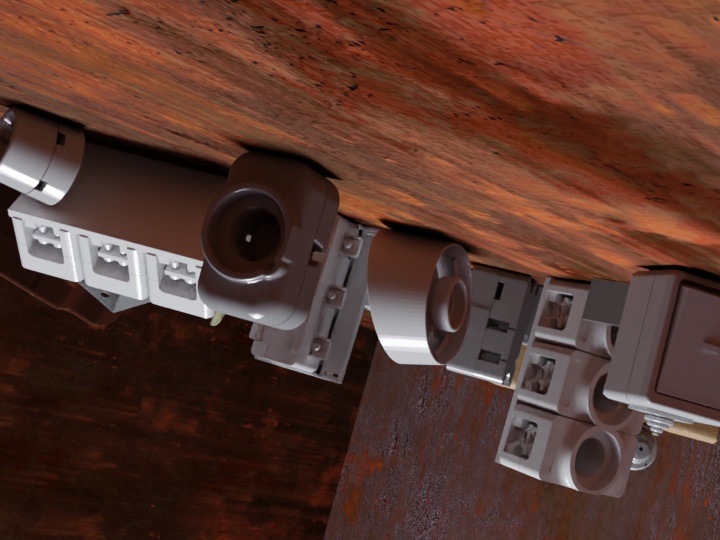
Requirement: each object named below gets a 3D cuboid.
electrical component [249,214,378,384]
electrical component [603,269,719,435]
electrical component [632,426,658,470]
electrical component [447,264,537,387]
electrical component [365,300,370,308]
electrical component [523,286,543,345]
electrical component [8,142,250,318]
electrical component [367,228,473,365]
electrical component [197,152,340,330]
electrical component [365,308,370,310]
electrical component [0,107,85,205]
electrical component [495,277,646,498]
[{"bbox_3d":[-0.037,0.017,0.827,0.079,0.121,0.063,13,172,28],"label":"electrical component"},{"bbox_3d":[0.192,0.052,0.639,0.062,0.096,0.061,16,174,-14],"label":"electrical component"},{"bbox_3d":[0.247,0.159,0.966,0.040,0.040,0.078,15,175,8],"label":"electrical component"},{"bbox_3d":[0.105,0.045,0.889,0.056,0.089,0.050,14,175,18],"label":"electrical component"},{"bbox_3d":[0.000,0.000,0.923,0.062,0.061,0.096,12,-178,38],"label":"electrical component"},{"bbox_3d":[0.128,0.035,0.945,0.089,0.050,0.056,14,175,15],"label":"electrical component"},{"bbox_3d":[-0.159,-0.029,0.773,0.150,0.089,0.061,15,134,10],"label":"electrical component"},{"bbox_3d":[0.043,0.021,0.793,0.064,0.099,0.099,6,172,27],"label":"electrical component"},{"bbox_3d":[-0.055,-0.017,0.627,0.054,0.095,0.059,14,175,20],"label":"electrical component"},{"bbox_3d":[0.021,0.028,1.267,0.081,0.043,0.043,18,175,-26],"label":"electrical component"},{"bbox_3d":[-0.219,-0.077,0.719,0.047,0.055,0.055,23,172,-35],"label":"electrical component"},{"bbox_3d":[0.176,0.091,0.831,0.089,0.150,0.062,18,176,-30],"label":"electrical component"}]
